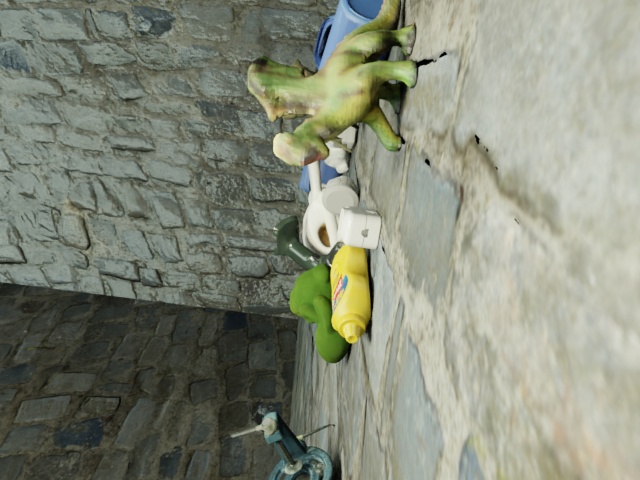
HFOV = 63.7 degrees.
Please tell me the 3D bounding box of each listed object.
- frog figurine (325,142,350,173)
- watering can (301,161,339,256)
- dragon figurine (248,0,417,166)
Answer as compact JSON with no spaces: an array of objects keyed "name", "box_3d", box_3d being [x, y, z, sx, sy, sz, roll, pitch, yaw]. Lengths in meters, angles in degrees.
[{"name":"frog figurine","box_3d":[0.053,-0.273,1.446,0.161,0.123,0.136,61,178,11]},{"name":"watering can","box_3d":[0.004,-0.064,1.281,0.221,0.104,0.352,113,146,-72]},{"name":"dragon figurine","box_3d":[0.013,-0.254,0.766,0.119,0.243,0.420,94,179,-53]}]
